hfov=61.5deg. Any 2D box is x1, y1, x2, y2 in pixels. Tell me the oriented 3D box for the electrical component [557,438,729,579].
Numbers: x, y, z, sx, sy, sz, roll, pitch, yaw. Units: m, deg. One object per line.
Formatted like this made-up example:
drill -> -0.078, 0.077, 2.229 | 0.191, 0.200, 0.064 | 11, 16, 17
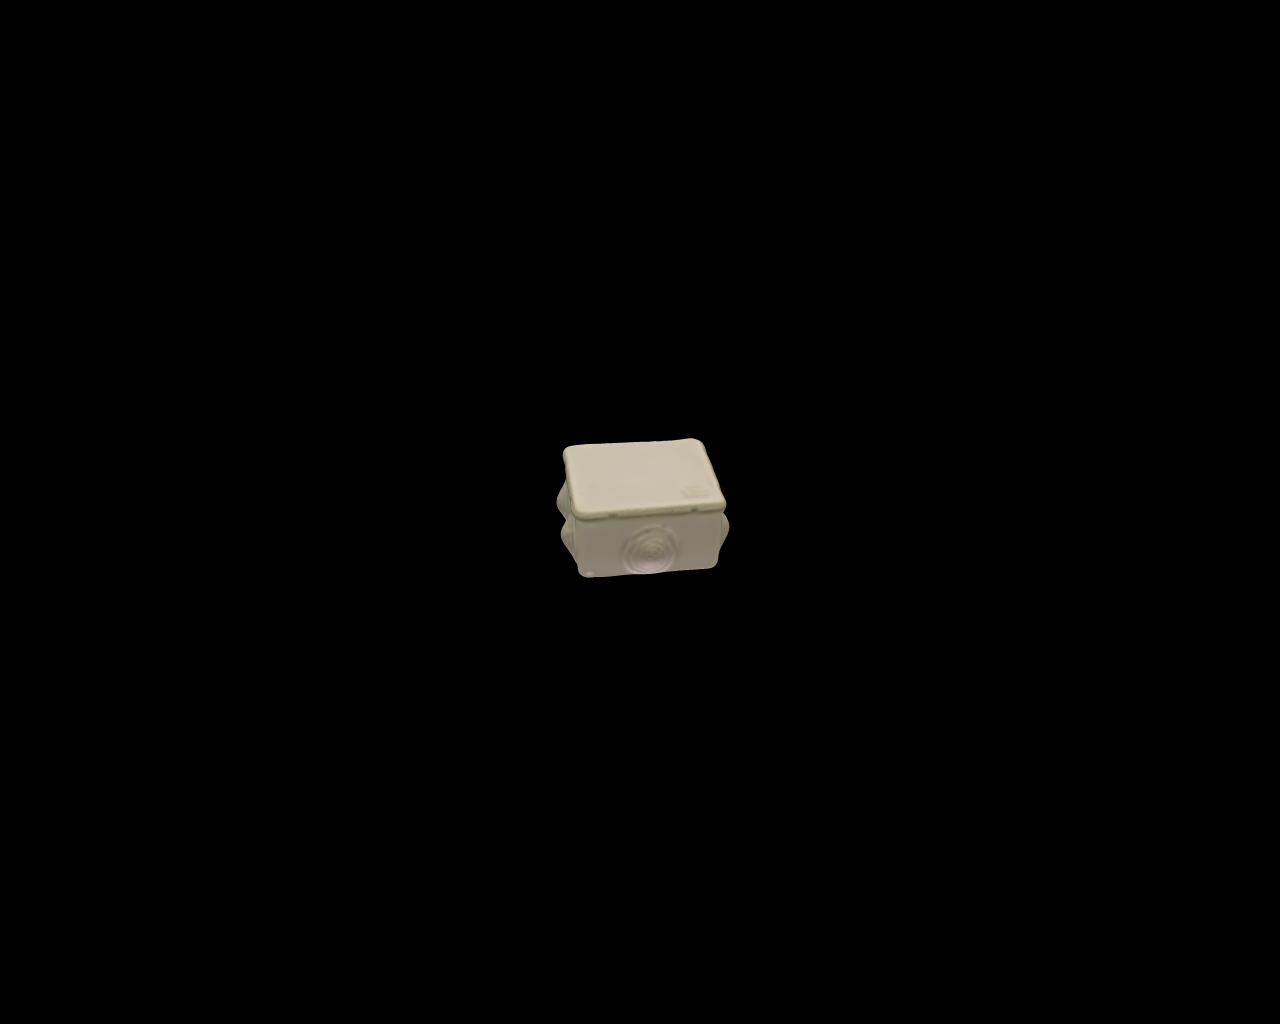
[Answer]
electrical component -> 0.001, -0.003, 0.650 | 0.100, 0.048, 0.100 | -4, 30, -6
